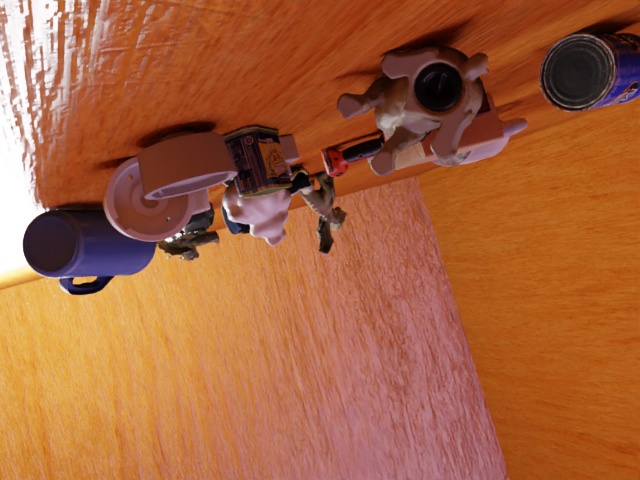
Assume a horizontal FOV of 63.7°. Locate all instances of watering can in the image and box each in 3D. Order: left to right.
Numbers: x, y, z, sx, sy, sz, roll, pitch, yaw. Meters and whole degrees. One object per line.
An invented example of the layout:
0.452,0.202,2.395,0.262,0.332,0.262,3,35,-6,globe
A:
0.378,-0.250,1.361,0.226,0.104,0.345,-16,180,-26,watering can

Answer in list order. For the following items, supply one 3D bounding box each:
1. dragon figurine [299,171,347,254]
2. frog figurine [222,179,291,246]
0.005,-0.077,1.539,0.122,0.242,0.413,-12,-176,20,dragon figurine
-0.123,-0.062,1.060,0.138,0.160,0.122,-17,178,-26,frog figurine
